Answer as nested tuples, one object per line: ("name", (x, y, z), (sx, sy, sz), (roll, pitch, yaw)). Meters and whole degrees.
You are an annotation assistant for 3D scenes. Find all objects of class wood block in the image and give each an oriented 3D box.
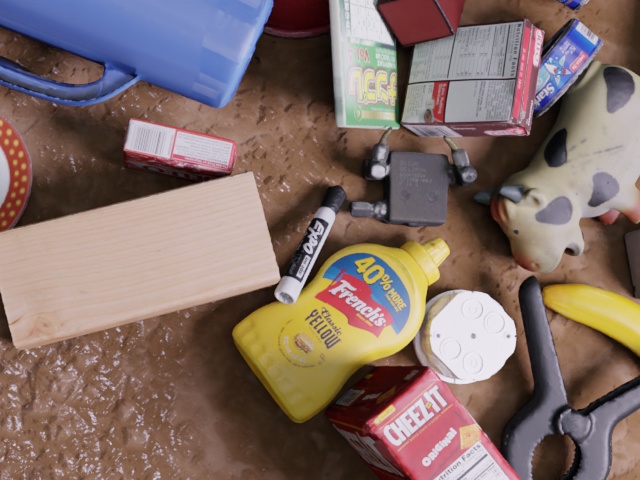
("wood block", (-0.145, 0.018, 0.848), (0.206, 0.090, 0.091), (-15, 86, -9))

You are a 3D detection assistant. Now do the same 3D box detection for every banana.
("banana", (0.280, 0.098, 0.931), (0.069, 0.037, 0.198), (-42, 91, -11))

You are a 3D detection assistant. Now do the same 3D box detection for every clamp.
("clamp", (0.204, 0.143, 0.901), (0.164, 0.036, 0.210), (30, 91, 1))

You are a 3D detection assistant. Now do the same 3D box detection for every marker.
("marker", (-0.006, 0.001, 0.885), (0.020, 0.020, 0.121), (30, 57, -5))

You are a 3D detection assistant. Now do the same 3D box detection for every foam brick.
("foam brick", (0.090, -0.212, 0.904), (0.051, 0.053, 0.078), (50, 44, -39))

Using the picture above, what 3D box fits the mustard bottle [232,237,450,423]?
("mustard bottle", (0.029, 0.059, 0.885), (0.191, 0.058, 0.096), (-36, 76, -11))

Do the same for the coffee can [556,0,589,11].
("coffee can", (0.186, -0.277, 0.922), (0.140, 0.103, 0.103), (27, 81, -5))

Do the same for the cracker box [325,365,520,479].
("cracker box", (0.104, 0.201, 0.829), (0.072, 0.164, 0.213), (-39, 91, -12))

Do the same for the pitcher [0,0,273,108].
("pitcher", (-0.170, -0.190, 0.851), (0.242, 0.149, 0.145), (23, 37, -9))

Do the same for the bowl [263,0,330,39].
("bowl", (-0.021, -0.258, 0.914), (0.162, 0.055, 0.162), (1, 84, -8))

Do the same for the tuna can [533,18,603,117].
("tuna can", (0.202, -0.149, 0.920), (0.034, 0.086, 0.086), (40, 80, -1))

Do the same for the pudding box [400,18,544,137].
("pudding box", (0.127, -0.135, 0.898), (0.039, 0.114, 0.090), (20, 77, -51))

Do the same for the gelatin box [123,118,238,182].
("gelatin box", (-0.114, -0.069, 0.870), (0.089, 0.073, 0.030), (12, 82, -8))
